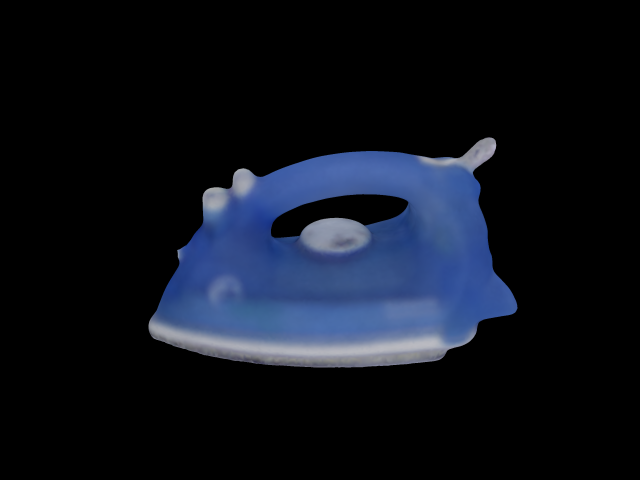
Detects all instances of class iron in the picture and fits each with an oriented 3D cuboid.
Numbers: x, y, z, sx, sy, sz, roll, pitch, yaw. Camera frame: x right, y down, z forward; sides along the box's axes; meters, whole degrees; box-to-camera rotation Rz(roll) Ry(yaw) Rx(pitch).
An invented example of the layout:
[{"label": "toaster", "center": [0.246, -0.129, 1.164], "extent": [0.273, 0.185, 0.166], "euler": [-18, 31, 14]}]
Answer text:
[{"label": "iron", "center": [0.004, 0.001, 0.400], "extent": [0.258, 0.141, 0.118], "euler": [-4, 28, -7]}]
